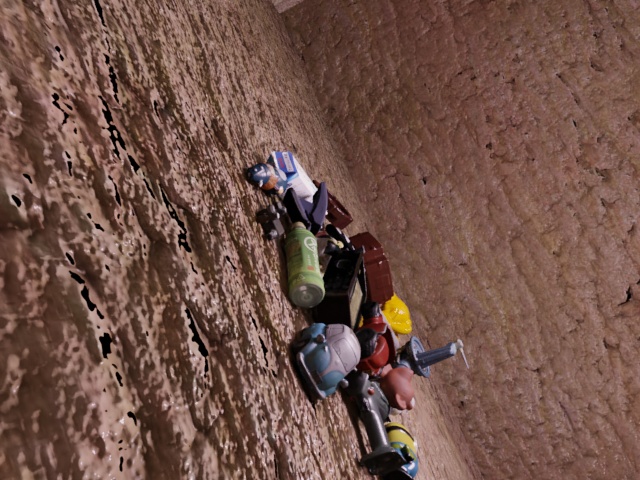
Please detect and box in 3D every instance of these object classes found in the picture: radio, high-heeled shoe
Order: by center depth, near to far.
[{"bbox_3d":[0.051,0.118,1.164,0.230,0.073,0.131,-65,152,-65],"label":"radio"},{"bbox_3d":[0.061,0.040,1.558,0.145,0.086,0.249,61,6,-14],"label":"high-heeled shoe"}]

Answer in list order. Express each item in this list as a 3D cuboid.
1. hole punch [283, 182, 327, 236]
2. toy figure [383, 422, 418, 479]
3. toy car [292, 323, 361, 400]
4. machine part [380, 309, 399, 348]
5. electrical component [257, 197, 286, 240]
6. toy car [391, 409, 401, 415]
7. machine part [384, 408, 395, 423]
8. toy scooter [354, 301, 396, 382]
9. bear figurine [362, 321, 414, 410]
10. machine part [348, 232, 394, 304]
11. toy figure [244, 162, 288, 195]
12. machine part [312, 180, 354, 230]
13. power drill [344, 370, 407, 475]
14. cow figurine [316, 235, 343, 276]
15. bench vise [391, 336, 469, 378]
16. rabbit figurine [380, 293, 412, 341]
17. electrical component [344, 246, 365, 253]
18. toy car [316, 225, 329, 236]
[{"bbox_3d":[-0.022,-0.067,1.252,0.142,0.092,0.115,137,-66,-70],"label":"hole punch"},{"bbox_3d":[0.165,0.454,1.139,0.180,0.082,0.089,-30,98,-77],"label":"toy figure"},{"bbox_3d":[0.021,0.198,0.943,0.109,0.103,0.162,65,12,-9],"label":"toy car"},{"bbox_3d":[0.170,0.264,1.588,0.079,0.079,0.243,-97,161,-58],"label":"machine part"},{"bbox_3d":[-0.094,-0.044,1.072,0.078,0.045,0.102,64,11,0],"label":"electrical component"},{"bbox_3d":[0.151,0.350,1.361,0.201,0.056,0.073,64,11,-9],"label":"toy car"},{"bbox_3d":[0.151,0.378,1.263,0.139,0.039,0.084,-20,81,-55],"label":"machine part"},{"bbox_3d":[0.108,0.217,1.066,0.184,0.075,0.135,-61,136,-63],"label":"toy scooter"},{"bbox_3d":[0.156,0.285,1.223,0.196,0.132,0.120,40,4,31],"label":"bear figurine"},{"bbox_3d":[0.151,0.091,1.689,0.202,0.087,0.200,-123,-162,-63],"label":"machine part"},{"bbox_3d":[-0.114,-0.135,1.158,0.064,0.057,0.154,22,-1,15],"label":"toy figure"},{"bbox_3d":[0.025,-0.105,1.647,0.179,0.056,0.179,45,10,-10],"label":"machine part"},{"bbox_3d":[0.090,0.341,1.058,0.231,0.086,0.207,57,6,-44],"label":"power drill"},{"bbox_3d":[0.024,0.045,1.311,0.167,0.098,0.068,49,13,-56],"label":"cow figurine"},{"bbox_3d":[0.278,0.332,1.486,0.129,0.241,0.223,68,20,6],"label":"bench vise"},{"bbox_3d":[0.208,0.258,1.710,0.173,0.122,0.162,1,45,-54],"label":"rabbit figurine"},{"bbox_3d":[0.073,0.060,1.457,0.047,0.119,0.075,59,10,-29],"label":"electrical component"},{"bbox_3d":[-0.003,-0.004,1.417,0.202,0.053,0.089,19,50,-77],"label":"toy car"}]
